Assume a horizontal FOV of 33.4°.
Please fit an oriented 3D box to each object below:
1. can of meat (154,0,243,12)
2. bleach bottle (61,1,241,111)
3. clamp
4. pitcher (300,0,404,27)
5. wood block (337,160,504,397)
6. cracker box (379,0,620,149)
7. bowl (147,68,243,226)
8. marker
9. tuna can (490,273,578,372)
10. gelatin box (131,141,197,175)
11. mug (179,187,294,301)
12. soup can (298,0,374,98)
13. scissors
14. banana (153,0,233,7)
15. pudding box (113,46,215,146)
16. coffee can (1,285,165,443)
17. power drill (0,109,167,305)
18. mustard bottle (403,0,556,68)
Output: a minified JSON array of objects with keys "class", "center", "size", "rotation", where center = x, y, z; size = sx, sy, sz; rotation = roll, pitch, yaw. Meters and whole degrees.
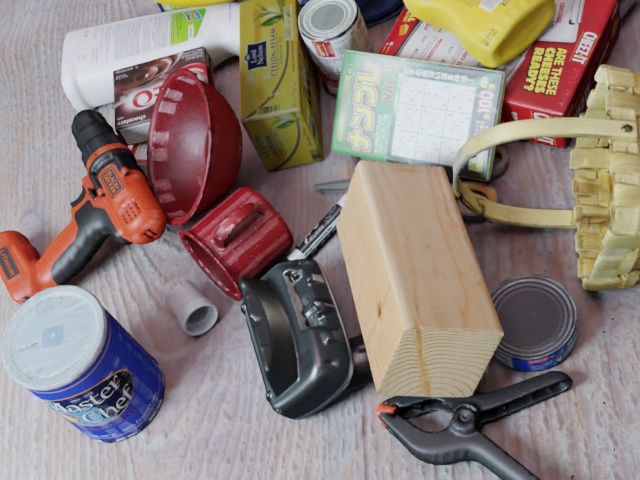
[{"class":"can of meat","center":[-0.155,-0.309,1.285],"size":[0.102,0.084,0.057],"rotation":[-21,55,5]},{"class":"bleach bottle","center":[-0.173,-0.223,1.253],"size":[0.251,0.068,0.102],"rotation":[-11,57,9]},{"class":"clamp","center":[0.138,0.154,0.935],"size":[0.172,0.039,0.120],"rotation":[13,54,23]},{"class":"pitcher","center":[0.031,-0.376,1.241],"size":[0.149,0.145,0.243],"rotation":[-4,49,-21]},{"class":"wood block","center":[0.083,0.031,0.958],"size":[0.090,0.091,0.206],"rotation":[3,44,-16]},{"class":"cracker box","center":[0.184,-0.198,1.115],"size":[0.214,0.072,0.164],"rotation":[18,68,25]},{"class":"bowl","center":[-0.124,-0.094,1.099],"size":[0.055,0.162,0.162],"rotation":[1,49,-31]},{"class":"marker","center":[-0.007,0.001,1.086],"size":[0.020,0.020,0.121],"rotation":[35,75,32]},{"class":"tuna can","center":[0.190,0.076,0.967],"size":[0.086,0.033,0.086],"rotation":[-8,58,13]},{"class":"gelatin box","center":[-0.162,-0.108,1.197],"size":[0.089,0.030,0.073],"rotation":[3,59,19]},{"class":"mug","center":[-0.081,-0.004,1.058],"size":[0.081,0.117,0.093],"rotation":[-42,74,-15]},{"class":"soup can","center":[0.021,-0.210,1.155],"size":[0.068,0.102,0.068],"rotation":[-8,58,13]},{"class":"scissors","center":[0.096,-0.046,1.083],"size":[0.202,0.016,0.096],"rotation":[-16,56,9]},{"class":"banana","center":[-0.115,-0.306,1.226],"size":[0.198,0.037,0.069],"rotation":[-23,93,2]},{"class":"pudding box","center":[-0.173,-0.160,1.191],"size":[0.113,0.039,0.090],"rotation":[-15,54,8]},{"class":"coffee can","center":[-0.221,0.120,1.009],"size":[0.103,0.140,0.103],"rotation":[-8,58,13]},{"class":"power drill","center":[-0.267,-0.029,1.135],"size":[0.188,0.057,0.184],"rotation":[-41,58,11]},{"class":"mustard bottle","center":[0.138,-0.256,1.083],"size":[0.096,0.058,0.192],"rotation":[-44,59,-7]}]
